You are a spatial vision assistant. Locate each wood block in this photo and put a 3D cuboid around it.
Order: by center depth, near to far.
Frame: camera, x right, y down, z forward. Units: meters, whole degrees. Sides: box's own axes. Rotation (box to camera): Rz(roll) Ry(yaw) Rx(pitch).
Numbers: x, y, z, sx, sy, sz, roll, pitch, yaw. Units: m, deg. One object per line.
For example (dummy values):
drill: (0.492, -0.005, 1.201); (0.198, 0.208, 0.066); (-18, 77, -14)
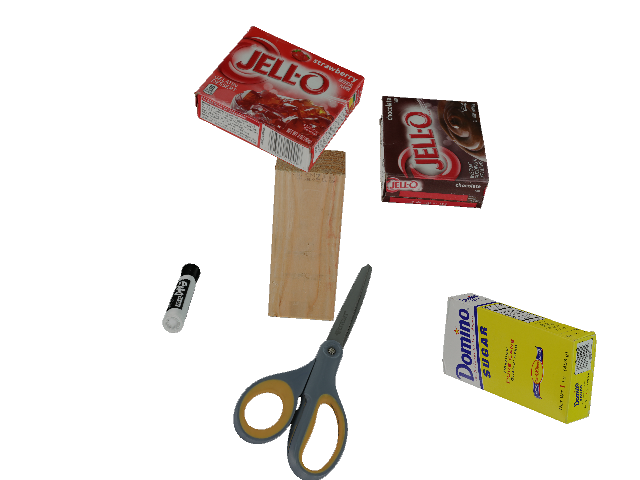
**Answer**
wood block: (-0.019, -0.009, 1.398); (0.090, 0.206, 0.091); (4, 25, -1)

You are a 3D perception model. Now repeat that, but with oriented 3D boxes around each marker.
marker: (-0.130, 0.052, 1.010); (0.020, 0.020, 0.121); (0, 22, 2)

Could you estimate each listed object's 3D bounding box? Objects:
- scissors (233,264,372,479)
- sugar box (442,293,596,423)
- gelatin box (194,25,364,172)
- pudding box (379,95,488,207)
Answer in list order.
scissors: (-0.012, 0.091, 0.838); (0.096, 0.201, 0.016); (13, -37, -8)
sugar box: (0.208, 0.122, 1.143); (0.048, 0.093, 0.177); (-8, 16, -41)
gelatin box: (-0.027, -0.096, 0.708); (0.089, 0.073, 0.030); (28, -32, 12)
pudding box: (0.098, -0.080, 0.955); (0.090, 0.039, 0.113); (4, 43, -3)
